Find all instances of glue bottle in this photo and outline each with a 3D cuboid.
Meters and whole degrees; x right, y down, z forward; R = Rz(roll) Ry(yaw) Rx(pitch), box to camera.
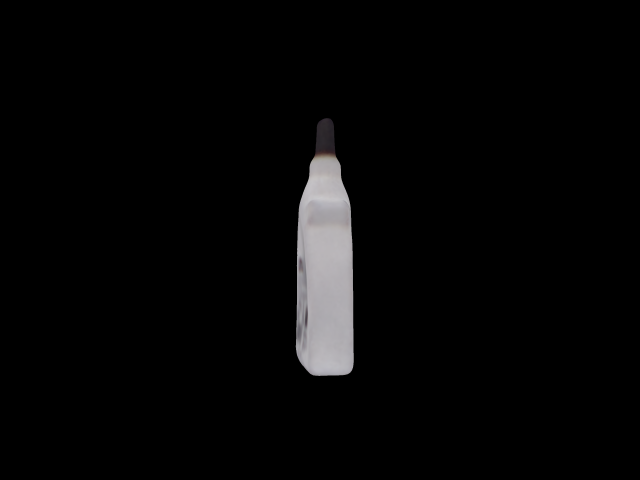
[{"bbox_3d":[0.004,0.001,0.400,0.037,0.173,0.078,0,0,-8],"label":"glue bottle"}]
